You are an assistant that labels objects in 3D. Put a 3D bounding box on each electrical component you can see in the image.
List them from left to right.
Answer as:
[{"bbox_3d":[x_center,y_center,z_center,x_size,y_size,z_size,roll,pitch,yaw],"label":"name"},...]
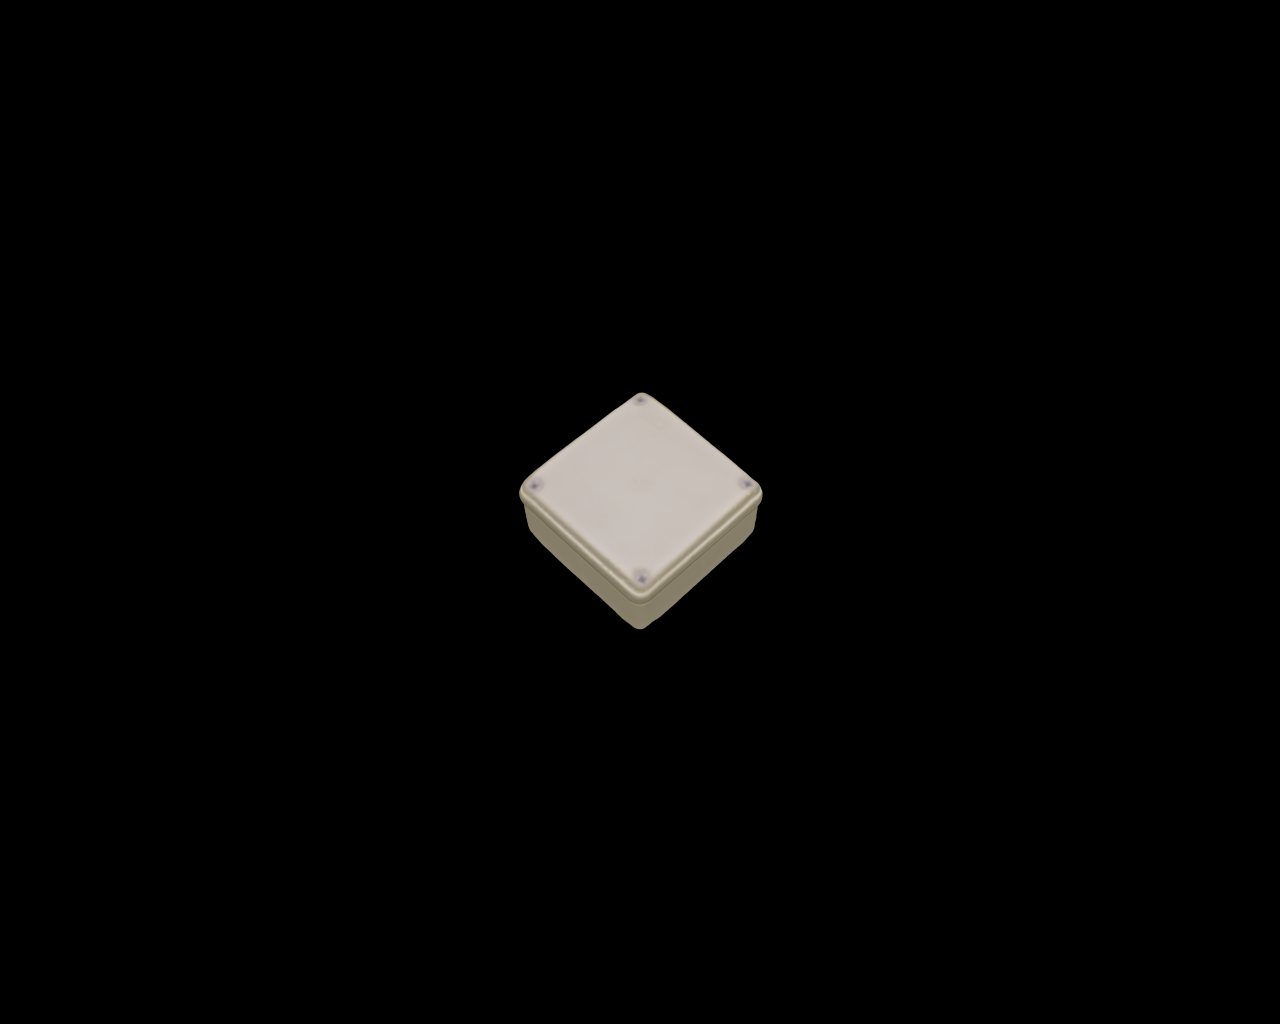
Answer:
[{"bbox_3d":[0.001,-0.003,0.650,0.109,0.109,0.056,-39,-24,-22],"label":"electrical component"}]
